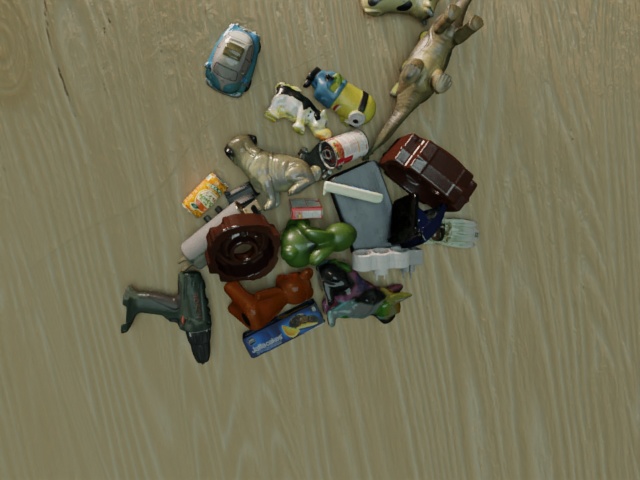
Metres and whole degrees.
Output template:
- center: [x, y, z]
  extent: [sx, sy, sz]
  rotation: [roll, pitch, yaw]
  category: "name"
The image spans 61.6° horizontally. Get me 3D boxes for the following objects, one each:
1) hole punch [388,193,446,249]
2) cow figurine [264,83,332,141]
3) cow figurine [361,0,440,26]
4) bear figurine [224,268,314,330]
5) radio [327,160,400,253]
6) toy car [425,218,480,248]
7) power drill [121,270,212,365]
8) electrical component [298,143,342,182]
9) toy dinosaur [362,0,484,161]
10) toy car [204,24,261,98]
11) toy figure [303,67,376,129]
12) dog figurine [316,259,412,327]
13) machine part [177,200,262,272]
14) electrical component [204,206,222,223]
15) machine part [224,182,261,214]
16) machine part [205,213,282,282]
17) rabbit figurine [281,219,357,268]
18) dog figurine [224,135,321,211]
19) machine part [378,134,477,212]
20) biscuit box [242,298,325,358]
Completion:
- center: [0.224, -0.037, 1.239]
  extent: [0.092, 0.142, 0.115]
  rotation: [14, 78, -22]
  category: "hole punch"
- center: [-0.040, -0.300, 1.272]
  extent: [0.167, 0.068, 0.098]
  rotation: [23, 87, -10]
  category: "cow figurine"
- center: [0.192, -0.566, 1.257]
  extent: [0.195, 0.085, 0.127]
  rotation: [-11, 92, -8]
  category: "cow figurine"
- center: [-0.115, 0.126, 1.301]
  extent: [0.196, 0.120, 0.132]
  rotation: [-36, 56, -26]
  category: "bear figurine"
- center: [0.111, -0.069, 1.315]
  extent: [0.131, 0.073, 0.229]
  rotation: [-21, 98, -3]
  category: "radio"
- center: [0.305, -0.022, 1.351]
  extent: [0.202, 0.056, 0.073]
  rotation: [6, 96, -7]
  category: "toy car"
- center: [-0.365, 0.187, 1.284]
  extent: [0.207, 0.086, 0.231]
  rotation: [2, 95, -3]
  category: "power drill"
- center: [-0.004, -0.189, 1.298]
  extent: [0.078, 0.045, 0.102]
  rotation: [-42, 100, 1]
  category: "electrical component"
- center: [0.233, -0.376, 1.226]
  extent: [0.105, 0.199, 0.471]
  rotation: [34, 100, -9]
  category: "toy dinosaur"
- center: [-0.194, -0.411, 1.220]
  extent: [0.109, 0.103, 0.161]
  rotation: [24, 96, -10]
  category: "toy car"
- center: [0.051, -0.340, 1.270]
  extent: [0.180, 0.082, 0.089]
  rotation: [38, 93, -8]
  category: "toy figure"
- center: [0.110, 0.123, 1.321]
  extent: [0.219, 0.108, 0.191]
  rotation: [-11, 103, -10]
  category: "dog figurine"
- center: [-0.237, -0.012, 1.250]
  extent: [0.243, 0.079, 0.079]
  rotation: [-38, 100, 9]
  category: "machine part"
- center: [-0.235, -0.032, 1.301]
  extent: [0.063, 0.021, 0.094]
  rotation: [-39, 100, -1]
  category: "electrical component"
- center: [-0.169, -0.066, 1.298]
  extent: [0.084, 0.039, 0.138]
  rotation: [-26, 98, -8]
  category: "machine part"
- center: [-0.175, 0.017, 1.211]
  extent: [0.179, 0.056, 0.179]
  rotation: [-13, 133, -15]
  category: "machine part"
- center: [-0.003, -0.004, 1.249]
  extent: [0.170, 0.159, 0.121]
  rotation: [-14, 95, 16]
  category: "rabbit figurine"
- center: [-0.110, -0.183, 1.244]
  extent: [0.172, 0.121, 0.190]
  rotation: [-30, 92, -3]
  category: "dog figurine"
- center: [0.250, -0.155, 1.254]
  extent: [0.201, 0.201, 0.087]
  rotation: [37, 88, -10]
  category: "machine part"
- center: [-0.091, 0.218, 1.329]
  extent: [0.203, 0.063, 0.059]
  rotation: [-27, 99, -4]
  category: "biscuit box"
